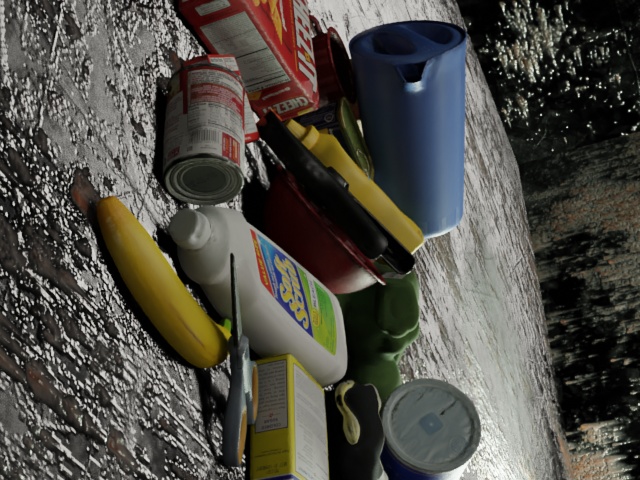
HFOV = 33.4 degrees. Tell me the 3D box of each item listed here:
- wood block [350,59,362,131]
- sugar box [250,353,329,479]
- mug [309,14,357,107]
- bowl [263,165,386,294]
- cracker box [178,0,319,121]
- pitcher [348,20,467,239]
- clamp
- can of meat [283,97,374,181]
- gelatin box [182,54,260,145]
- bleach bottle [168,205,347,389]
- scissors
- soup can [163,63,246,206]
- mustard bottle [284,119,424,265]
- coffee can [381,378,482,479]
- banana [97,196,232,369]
[{"bbox_3d":[0.058,-0.145,1.412,0.206,0.090,0.091,44,34,-60],"label":"wood block"},{"bbox_3d":[-0.026,0.197,0.917,0.093,0.048,0.176,54,30,-51],"label":"sugar box"},{"bbox_3d":[-0.014,-0.202,1.237,0.093,0.082,0.117,-48,122,-71],"label":"mug"},{"bbox_3d":[-0.007,0.001,1.066,0.162,0.055,0.162,47,5,-5],"label":"bowl"},{"bbox_3d":[-0.071,-0.247,1.107,0.213,0.072,0.164,50,30,-56],"label":"cracker box"},{"bbox_3d":[0.111,-0.133,1.264,0.149,0.145,0.243,-31,128,-36],"label":"pitcher"},{"bbox_3d":[0.009,-0.047,1.026,0.210,0.036,0.164,47,5,8],"label":"clamp"},{"bbox_3d":[0.005,-0.100,1.208,0.057,0.084,0.102,-80,150,-56],"label":"can of meat"},{"bbox_3d":[-0.093,-0.130,1.008,0.073,0.030,0.089,-33,106,-72],"label":"gelatin box"},{"bbox_3d":[-0.055,0.046,0.925,0.250,0.068,0.102,45,34,-55],"label":"bleach bottle"},{"bbox_3d":[-0.065,0.103,0.811,0.202,0.016,0.096,86,11,-56],"label":"scissors"},{"bbox_3d":[-0.096,-0.088,0.893,0.068,0.069,0.102,54,27,-51],"label":"soup can"},{"bbox_3d":[0.026,-0.056,1.144,0.191,0.058,0.096,46,-6,-20],"label":"mustard bottle"},{"bbox_3d":[0.104,0.223,1.123,0.140,0.102,0.103,101,-12,-55],"label":"coffee can"},{"bbox_3d":[-0.110,0.046,0.795,0.070,0.037,0.197,60,1,40],"label":"banana"}]
